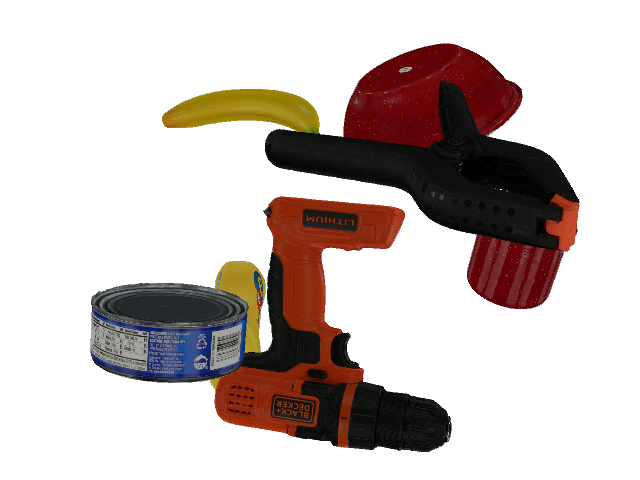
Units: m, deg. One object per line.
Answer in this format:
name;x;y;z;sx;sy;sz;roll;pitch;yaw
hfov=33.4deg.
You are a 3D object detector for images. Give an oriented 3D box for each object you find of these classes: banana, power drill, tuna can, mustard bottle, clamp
banana;-0.083;-0.148;1.230;0.198;0.037;0.069;8;41;16
power drill;0.017;0.064;0.820;0.184;0.187;0.057;7;-1;9
tuna can;-0.083;0.050;0.587;0.086;0.034;0.086;4;11;-1
mustard bottle;-0.091;0.077;1.167;0.058;0.096;0.191;0;28;0
clamp;0.073;-0.046;0.676;0.164;0.036;0.210;-17;34;-24

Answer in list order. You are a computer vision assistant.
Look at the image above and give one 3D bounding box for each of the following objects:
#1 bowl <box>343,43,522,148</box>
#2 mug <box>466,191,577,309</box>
bowl;0.082;-0.119;0.886;0.162;0.055;0.162;-20;24;9
mug;0.182;0.005;1.021;0.093;0.081;0.117;-6;35;-26
